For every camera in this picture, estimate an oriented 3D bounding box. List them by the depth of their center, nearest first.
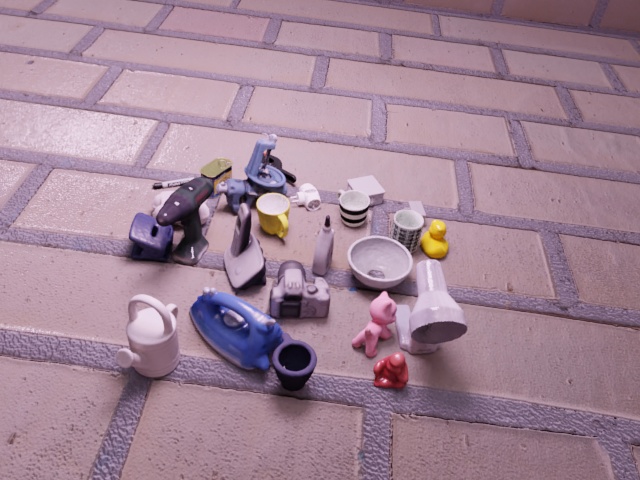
[{"bbox_3d":[-0.049,0.108,1.371,0.143,0.101,0.136,1,42,-7],"label":"camera"}]

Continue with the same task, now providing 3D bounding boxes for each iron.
[{"bbox_3d":[-0.192,0.170,1.253,0.257,0.141,0.119,26,46,20],"label":"iron"}]

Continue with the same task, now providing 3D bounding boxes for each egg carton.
[{"bbox_3d":[-0.379,-0.084,1.559,0.150,0.069,0.107,-7,44,-15],"label":"egg carton"}]

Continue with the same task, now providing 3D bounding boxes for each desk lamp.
[{"bbox_3d":[0.236,0.162,1.267,0.118,0.213,0.203,1,42,-7],"label":"desk lamp"}]

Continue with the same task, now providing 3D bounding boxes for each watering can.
[{"bbox_3d":[-0.344,0.192,1.168,0.101,0.194,0.173,4,42,-3],"label":"watering can"}]

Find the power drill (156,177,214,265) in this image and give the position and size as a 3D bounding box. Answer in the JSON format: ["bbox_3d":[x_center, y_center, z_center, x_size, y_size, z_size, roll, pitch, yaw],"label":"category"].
[{"bbox_3d":[-0.329,-0.044,1.418,0.075,0.208,0.230,14,43,8],"label":"power drill"}]

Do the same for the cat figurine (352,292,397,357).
[{"bbox_3d":[0.132,0.182,1.302,0.067,0.118,0.128,27,46,21],"label":"cat figurine"}]

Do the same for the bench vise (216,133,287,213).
[{"bbox_3d":[-0.177,-0.179,1.579,0.121,0.220,0.208,34,49,27],"label":"bench vise"}]

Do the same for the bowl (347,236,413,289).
[{"bbox_3d":[0.149,0.069,1.461,0.167,0.075,0.167,4,42,-3],"label":"bowl"}]

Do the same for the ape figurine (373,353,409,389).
[{"bbox_3d":[0.158,0.274,1.224,0.076,0.092,0.077,-30,54,-34],"label":"ape figurine"}]

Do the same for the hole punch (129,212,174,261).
[{"bbox_3d":[-0.426,-0.011,1.456,0.101,0.091,0.108,3,42,-4],"label":"hole punch"}]

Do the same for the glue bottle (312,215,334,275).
[{"bbox_3d":[0.013,0.005,1.438,0.037,0.173,0.078,17,43,11],"label":"glue bottle"}]

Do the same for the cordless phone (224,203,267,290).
[{"bbox_3d":[-0.181,0.016,1.390,0.094,0.185,0.147,-12,45,-19],"label":"cordless phone"}]

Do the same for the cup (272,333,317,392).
[{"bbox_3d":[-0.060,0.263,1.203,0.092,0.095,0.117,-11,45,-19],"label":"cup"}]

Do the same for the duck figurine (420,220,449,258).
[{"bbox_3d":[0.319,-0.009,1.562,0.077,0.086,0.104,4,42,-3],"label":"duck figurine"}]
